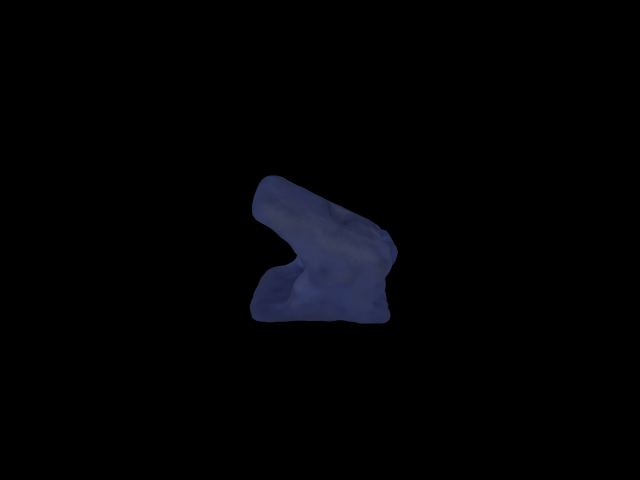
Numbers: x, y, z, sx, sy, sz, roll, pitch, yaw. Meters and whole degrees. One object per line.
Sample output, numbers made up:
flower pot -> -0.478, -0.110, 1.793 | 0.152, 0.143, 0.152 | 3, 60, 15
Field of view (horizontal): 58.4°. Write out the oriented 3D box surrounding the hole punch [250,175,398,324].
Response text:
hole punch -> 0.004, 0.001, 0.400 | 0.101, 0.091, 0.108 | 0, 15, 0
